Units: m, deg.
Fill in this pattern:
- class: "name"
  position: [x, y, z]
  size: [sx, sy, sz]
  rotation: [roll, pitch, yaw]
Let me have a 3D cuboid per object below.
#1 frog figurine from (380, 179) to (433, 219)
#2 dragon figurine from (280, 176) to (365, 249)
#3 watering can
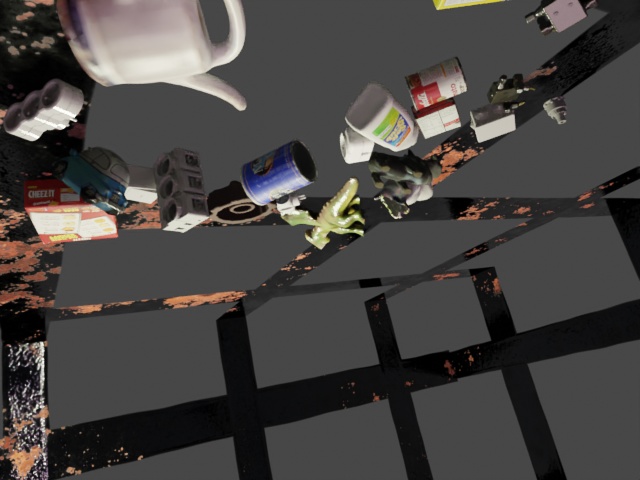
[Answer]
- class: "frog figurine"
  position: [0.252, -0.148, 1.456]
  size: [0.161, 0.124, 0.134]
  rotation: [-46, 160, -19]
- class: "dragon figurine"
  position: [0.005, -0.075, 1.482]
  size: [0.242, 0.125, 0.402]
  rotation: [-6, 154, 5]
- class: "watering can"
  position: [-0.210, -0.258, 0.708]
  size: [0.224, 0.105, 0.342]
  rotation: [-10, 163, -5]
